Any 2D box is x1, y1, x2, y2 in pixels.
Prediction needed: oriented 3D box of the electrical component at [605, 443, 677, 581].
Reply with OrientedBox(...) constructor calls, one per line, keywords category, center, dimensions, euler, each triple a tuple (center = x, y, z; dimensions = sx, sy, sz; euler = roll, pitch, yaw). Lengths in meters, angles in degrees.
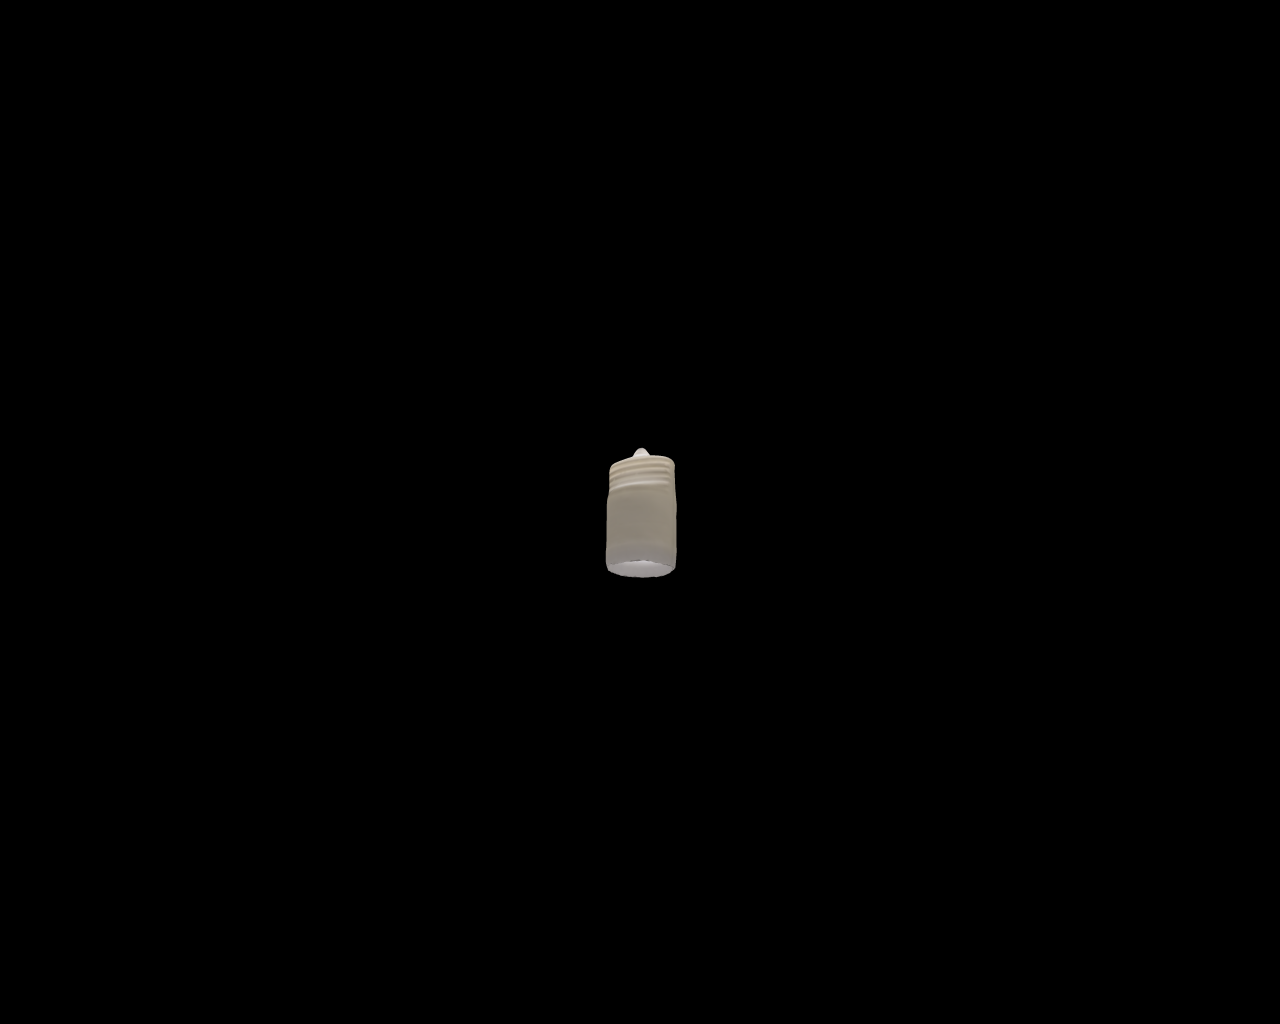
OrientedBox(category="electrical component", center=(0.001, -0.003, 0.650), dimensions=(0.043, 0.081, 0.043), euler=(0, -18, 0))
